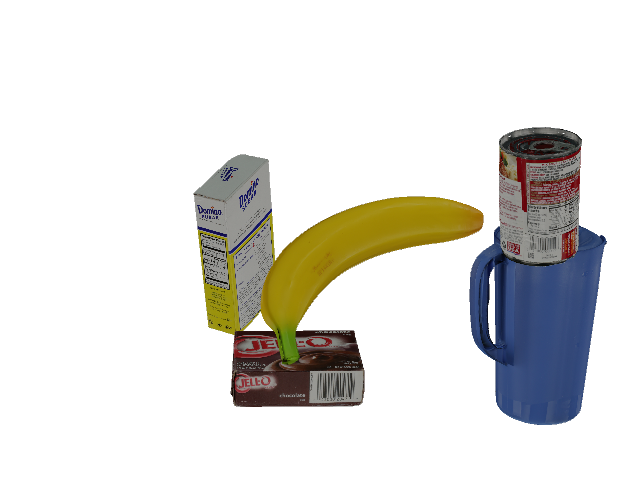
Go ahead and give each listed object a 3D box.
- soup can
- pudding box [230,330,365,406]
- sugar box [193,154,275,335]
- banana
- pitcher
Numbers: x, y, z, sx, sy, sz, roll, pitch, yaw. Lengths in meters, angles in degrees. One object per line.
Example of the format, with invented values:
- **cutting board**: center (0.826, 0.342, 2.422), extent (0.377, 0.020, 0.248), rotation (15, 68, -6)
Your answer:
- **soup can**: center (0.187, -0.037, 0.909), extent (0.068, 0.102, 0.068), rotation (-4, 25, 2)
- **pudding box**: center (-0.021, 0.111, 0.936), extent (0.113, 0.039, 0.090), rotation (2, 18, -4)
- **sugar box**: center (-0.089, 0.005, 1.142), extent (0.048, 0.176, 0.093), rotation (13, 37, 24)
- **banana**: center (0.026, 0.011, 0.724), extent (0.197, 0.069, 0.037), rotation (-34, -10, -30)
- **pitcher**: center (0.268, 0.103, 1.326), extent (0.149, 0.243, 0.144), rotation (6, 19, 18)
